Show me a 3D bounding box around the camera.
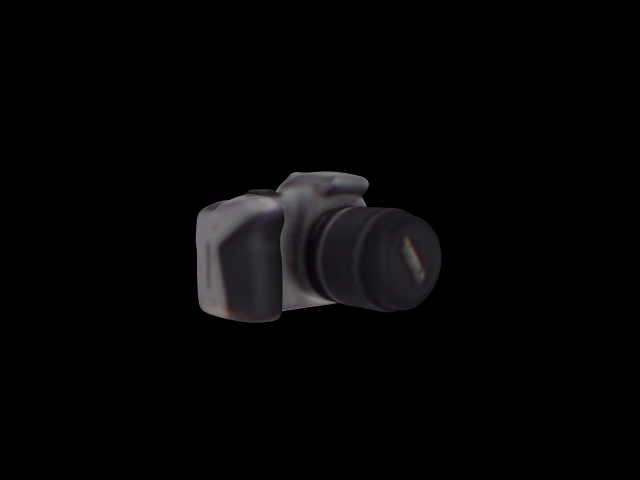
[{"bbox_3d":[0.004,0.001,0.400,0.144,0.101,0.136,-4,6,-39],"label":"camera"}]
